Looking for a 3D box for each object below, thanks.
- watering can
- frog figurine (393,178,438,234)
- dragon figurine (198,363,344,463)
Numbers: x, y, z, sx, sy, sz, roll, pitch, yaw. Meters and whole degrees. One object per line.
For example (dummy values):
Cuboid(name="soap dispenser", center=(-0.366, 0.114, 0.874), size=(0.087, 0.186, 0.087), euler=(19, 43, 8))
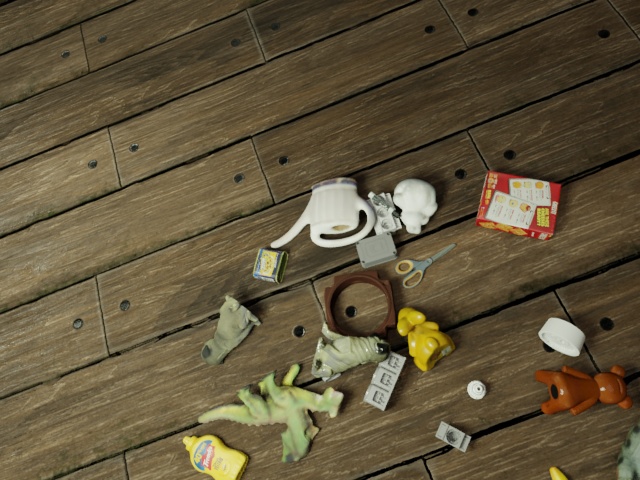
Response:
Cuboid(name="watering can", center=(0.005, -0.082, 1.626), size=(0.347, 0.102, 0.228), euler=(-7, 67, 18))
Cuboid(name="frog figurine", center=(0.286, -0.106, 1.575), size=(0.137, 0.120, 0.163), euler=(23, 63, -3))
Cuboid(name="dragon figurine", center=(-0.120, 0.500, 1.429), size=(0.409, 0.121, 0.245), euler=(-31, 75, 7))
